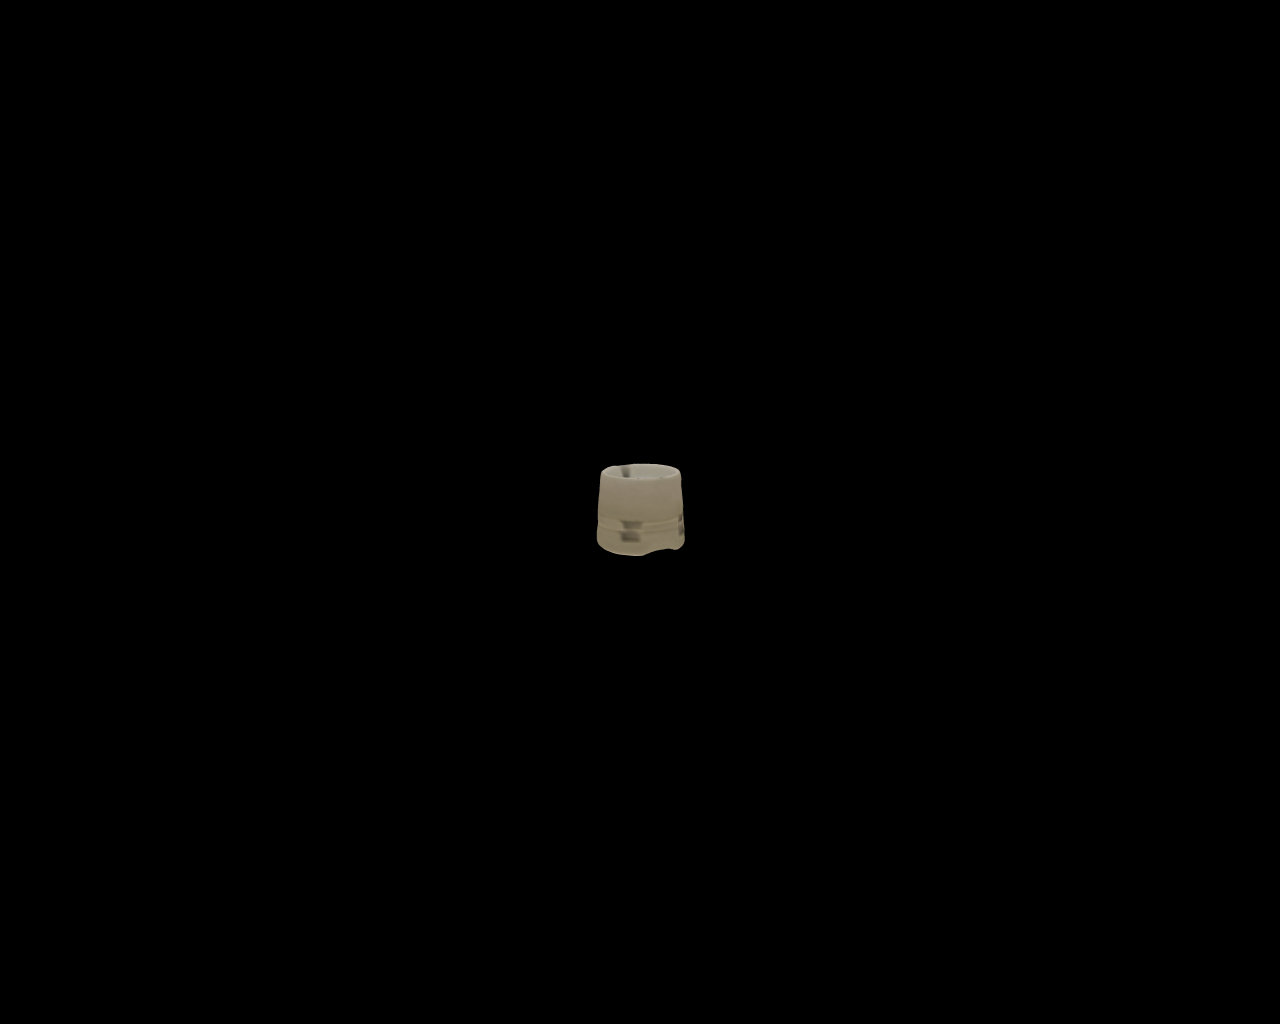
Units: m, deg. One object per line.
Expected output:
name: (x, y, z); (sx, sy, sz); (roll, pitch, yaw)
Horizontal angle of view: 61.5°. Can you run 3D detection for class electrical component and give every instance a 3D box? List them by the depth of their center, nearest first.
electrical component: (0.001, -0.003, 0.650); (0.055, 0.047, 0.055); (0, 14, 0)
